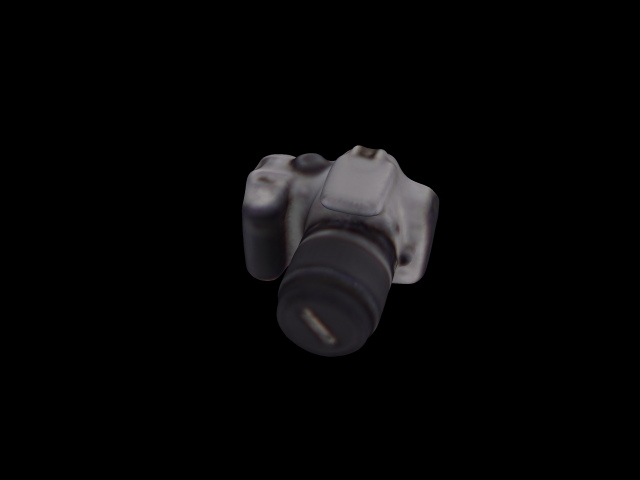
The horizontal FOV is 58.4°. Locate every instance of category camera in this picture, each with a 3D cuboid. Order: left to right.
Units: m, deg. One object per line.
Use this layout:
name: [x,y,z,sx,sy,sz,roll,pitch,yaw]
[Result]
camera: [0.004,0.001,0.400,0.143,0.101,0.137,11,43,13]
